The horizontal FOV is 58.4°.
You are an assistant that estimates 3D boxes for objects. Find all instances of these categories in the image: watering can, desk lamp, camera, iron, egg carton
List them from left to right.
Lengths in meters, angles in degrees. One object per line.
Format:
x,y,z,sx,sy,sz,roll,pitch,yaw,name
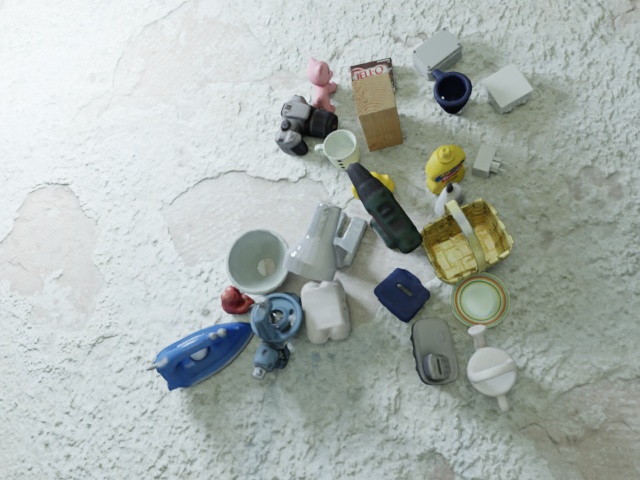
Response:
-0.282,0.256,1.357,0.258,0.142,0.118,-30,72,4,iron
-0.032,-0.292,1.463,0.136,0.101,0.143,15,80,16,camera
0.012,0.005,1.318,0.117,0.214,0.203,20,81,17,desk lamp
0.014,0.166,1.353,0.107,0.069,0.150,-14,73,9,egg carton
0.351,0.266,1.187,0.101,0.194,0.172,-40,71,1,watering can

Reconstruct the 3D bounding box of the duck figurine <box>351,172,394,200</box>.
0.125,-0.137,1.396,0.104,0.086,0.077,-7,75,11,duck figurine

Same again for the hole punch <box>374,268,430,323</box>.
0.188,0.121,1.314,0.108,0.091,0.101,39,87,19,hole punch

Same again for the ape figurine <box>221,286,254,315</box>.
-0.212,0.146,1.396,0.076,0.092,0.078,-24,72,6,ape figurine

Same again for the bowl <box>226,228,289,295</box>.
-0.143,0.058,1.412,0.167,0.075,0.167,-3,75,12,bowl

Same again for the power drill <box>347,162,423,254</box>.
0.148,-0.058,1.306,0.075,0.209,0.229,-38,71,1,power drill

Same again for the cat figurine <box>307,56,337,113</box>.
0.000,-0.403,1.474,0.067,0.118,0.128,-1,76,13,cat figurine

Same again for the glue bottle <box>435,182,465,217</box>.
0.296,-0.098,1.302,0.078,0.173,0.037,-45,71,-1,glue bottle

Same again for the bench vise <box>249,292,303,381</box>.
-0.103,0.210,1.288,0.121,0.220,0.207,-4,75,12,bench vise

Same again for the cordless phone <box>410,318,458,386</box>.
0.241,0.236,1.224,0.094,0.185,0.147,-15,73,9,cordless phone

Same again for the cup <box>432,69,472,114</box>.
0.316,-0.360,1.406,0.091,0.095,0.117,-38,71,1,cup
